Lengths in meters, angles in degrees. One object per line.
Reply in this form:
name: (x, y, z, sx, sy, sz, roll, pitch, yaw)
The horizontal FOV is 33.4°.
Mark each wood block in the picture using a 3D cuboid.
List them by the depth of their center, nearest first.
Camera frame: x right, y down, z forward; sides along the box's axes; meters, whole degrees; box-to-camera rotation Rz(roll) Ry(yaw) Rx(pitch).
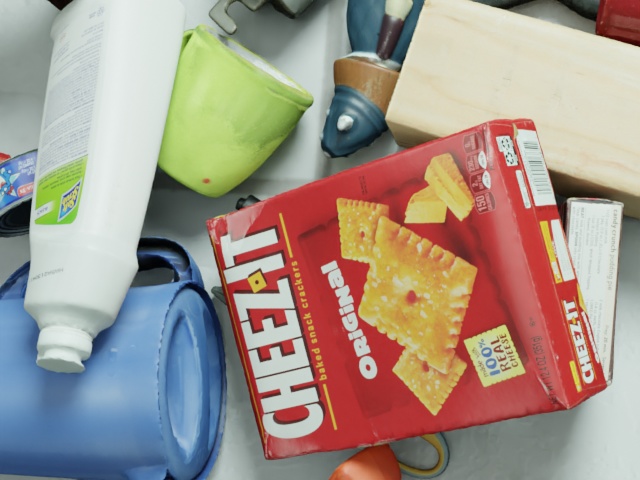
wood block: (0.157, -0.080, 0.683, 0.206, 0.090, 0.090, 18, 89, 11)

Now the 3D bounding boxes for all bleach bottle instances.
bleach bottle: (-0.144, -0.039, 0.669, 0.103, 0.068, 0.251, -22, 54, 45)

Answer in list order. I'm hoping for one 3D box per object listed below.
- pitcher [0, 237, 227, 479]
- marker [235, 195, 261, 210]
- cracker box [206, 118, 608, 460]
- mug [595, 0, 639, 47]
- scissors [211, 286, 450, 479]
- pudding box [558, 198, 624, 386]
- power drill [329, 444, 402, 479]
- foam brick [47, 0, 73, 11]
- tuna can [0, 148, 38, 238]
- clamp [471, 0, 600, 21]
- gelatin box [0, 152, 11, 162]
pitcher: (-0.190, 0.088, 0.721, 0.243, 0.149, 0.145, -2, 107, 13)
marker: (-0.005, 0.001, 0.741, 0.121, 0.020, 0.020, 27, 91, 11)
cracker box: (0.044, 0.036, 0.647, 0.214, 0.072, 0.164, -17, 85, 34)
mug: (0.220, -0.167, 0.651, 0.081, 0.093, 0.117, 13, 87, 9)
scissors: (0.024, 0.074, 0.733, 0.096, 0.016, 0.202, -44, 80, 3)
pudding box: (0.164, 0.032, 0.673, 0.039, 0.090, 0.113, 2, 87, 8)
power drill: (0.072, 0.217, 0.648, 0.188, 0.057, 0.185, 47, 127, 22)
foam brick: (-0.163, -0.187, 0.753, 0.053, 0.078, 0.051, 18, 87, 11)
tuna can: (-0.194, -0.034, 0.743, 0.086, 0.086, 0.034, -24, 80, 7)
clamp: (0.168, -0.202, 0.715, 0.171, 0.039, 0.120, 5, 96, 5)
gelatin box: (-0.267, -0.033, 0.762, 0.089, 0.073, 0.030, -28, 82, 6)
